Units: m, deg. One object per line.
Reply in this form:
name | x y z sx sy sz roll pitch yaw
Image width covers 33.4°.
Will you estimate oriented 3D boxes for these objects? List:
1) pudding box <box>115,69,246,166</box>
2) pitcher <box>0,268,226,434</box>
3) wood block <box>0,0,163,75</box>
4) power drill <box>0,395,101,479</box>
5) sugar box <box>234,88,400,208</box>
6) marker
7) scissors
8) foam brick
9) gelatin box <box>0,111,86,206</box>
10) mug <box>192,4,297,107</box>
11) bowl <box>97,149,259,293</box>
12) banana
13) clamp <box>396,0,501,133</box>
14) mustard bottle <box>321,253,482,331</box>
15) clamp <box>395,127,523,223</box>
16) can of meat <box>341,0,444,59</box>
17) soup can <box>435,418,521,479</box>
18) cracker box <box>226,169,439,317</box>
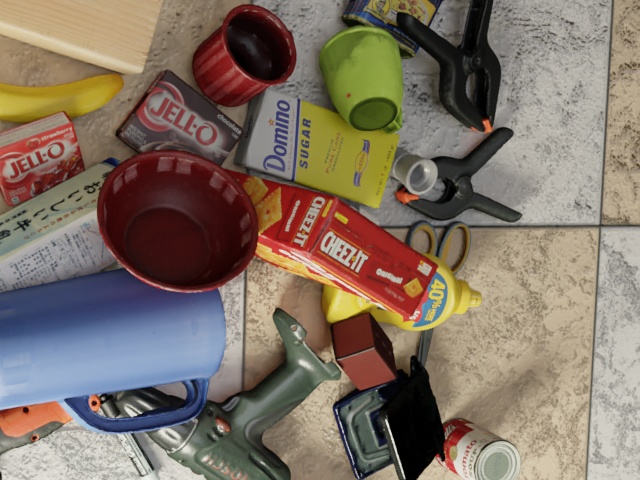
pudding box | -0.152 -0.117 1.166 0.113 0.039 0.090 38 80 -23
pitcher | -0.222 0.105 1.059 0.242 0.149 0.145 -8 130 -33
wood block | -0.273 -0.242 1.074 0.205 0.090 0.091 16 90 -24
power drill | -0.340 0.166 1.110 0.187 0.057 0.184 -31 103 -15
sugar box | -0.003 -0.105 1.228 0.176 0.048 0.093 16 89 -25
marker | -0.214 0.223 1.189 0.020 0.020 0.121 -31 107 -17
scissors | 0.125 0.064 1.318 0.096 0.016 0.202 26 86 -22
foam brick | 0.052 0.131 1.250 0.051 0.053 0.078 -20 139 14
gelatin box | -0.292 -0.083 1.099 0.089 0.030 0.073 -23 135 -19
mug | -0.078 -0.199 1.158 0.117 0.082 0.093 -35 95 -40
bowl | -0.144 -0.009 1.053 0.162 0.055 0.162 11 57 -17
banana | -0.302 -0.154 1.099 0.197 0.037 0.069 8 94 -24
clamp | 0.178 -0.225 1.267 0.164 0.036 0.210 -43 130 -20
mustard bottle | 0.103 0.061 1.270 0.191 0.058 0.096 7 112 -17
clamp | 0.178 -0.059 1.315 0.171 0.039 0.120 -21 98 -16
can of meat | 0.085 -0.270 1.242 0.102 0.058 0.084 28 86 -24
soup can | 0.194 0.267 1.323 0.068 0.102 0.068 -3 97 -23
cracker box | -0.007 0.001 1.129 0.164 0.214 0.072 31 82 -38
